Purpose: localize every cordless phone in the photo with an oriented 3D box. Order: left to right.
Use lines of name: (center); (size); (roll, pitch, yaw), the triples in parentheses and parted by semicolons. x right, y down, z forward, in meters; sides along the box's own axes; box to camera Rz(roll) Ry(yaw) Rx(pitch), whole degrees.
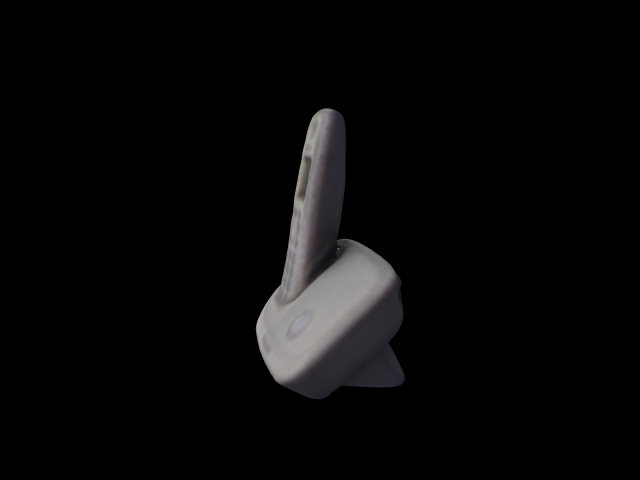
cordless phone: (0.004, 0.001, 0.400); (0.094, 0.185, 0.147); (-3, 11, -16)
